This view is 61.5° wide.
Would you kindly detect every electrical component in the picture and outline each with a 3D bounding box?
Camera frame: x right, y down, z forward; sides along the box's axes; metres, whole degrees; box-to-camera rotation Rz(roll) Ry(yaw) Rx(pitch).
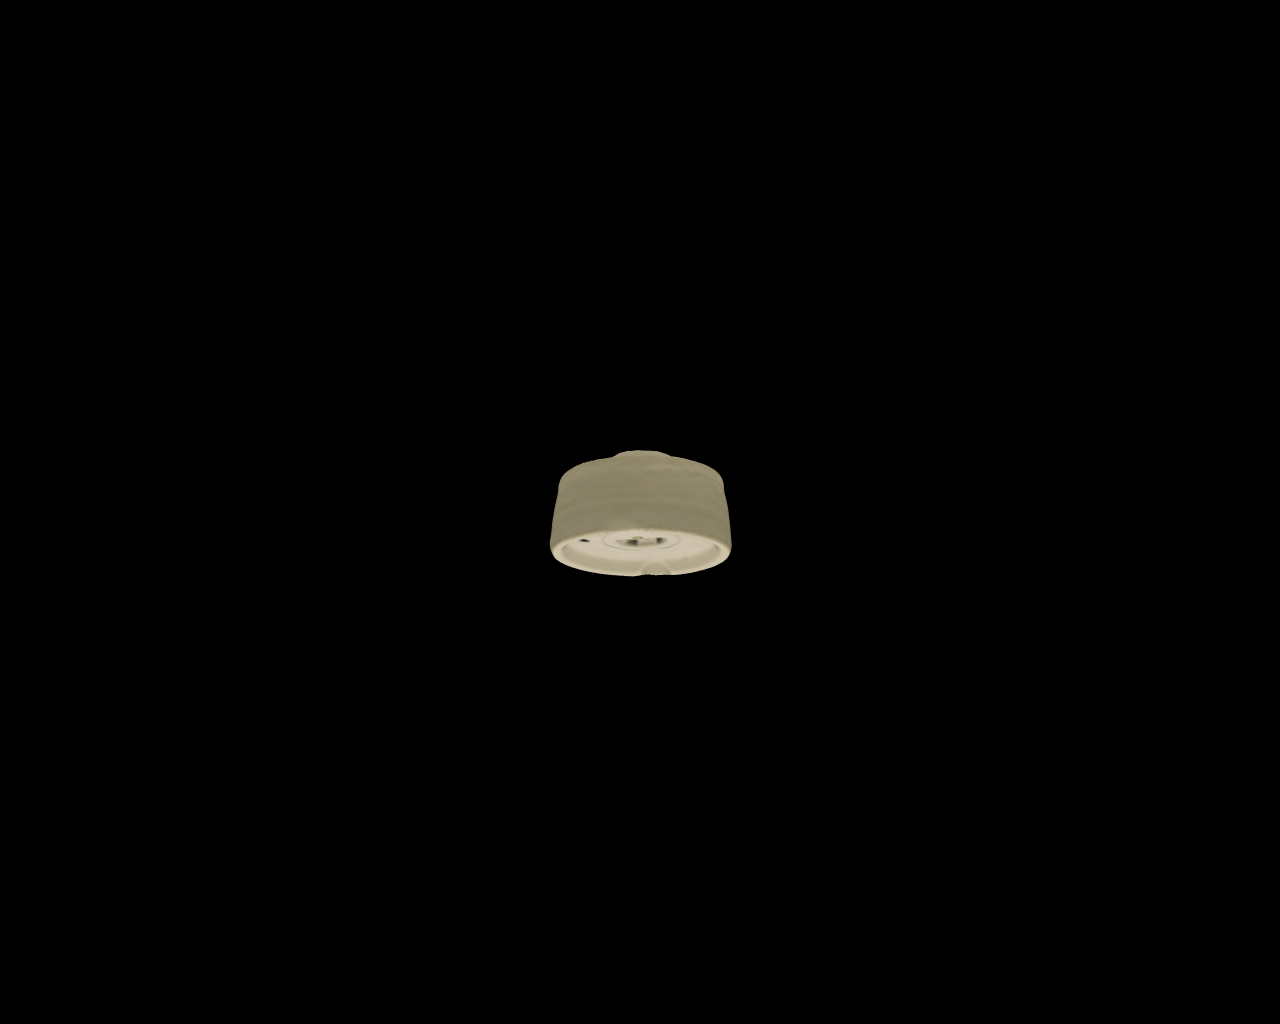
[{"bbox_3d":[0.001,-0.003,0.650,0.108,0.060,0.108,0,-17,0],"label":"electrical component"}]
